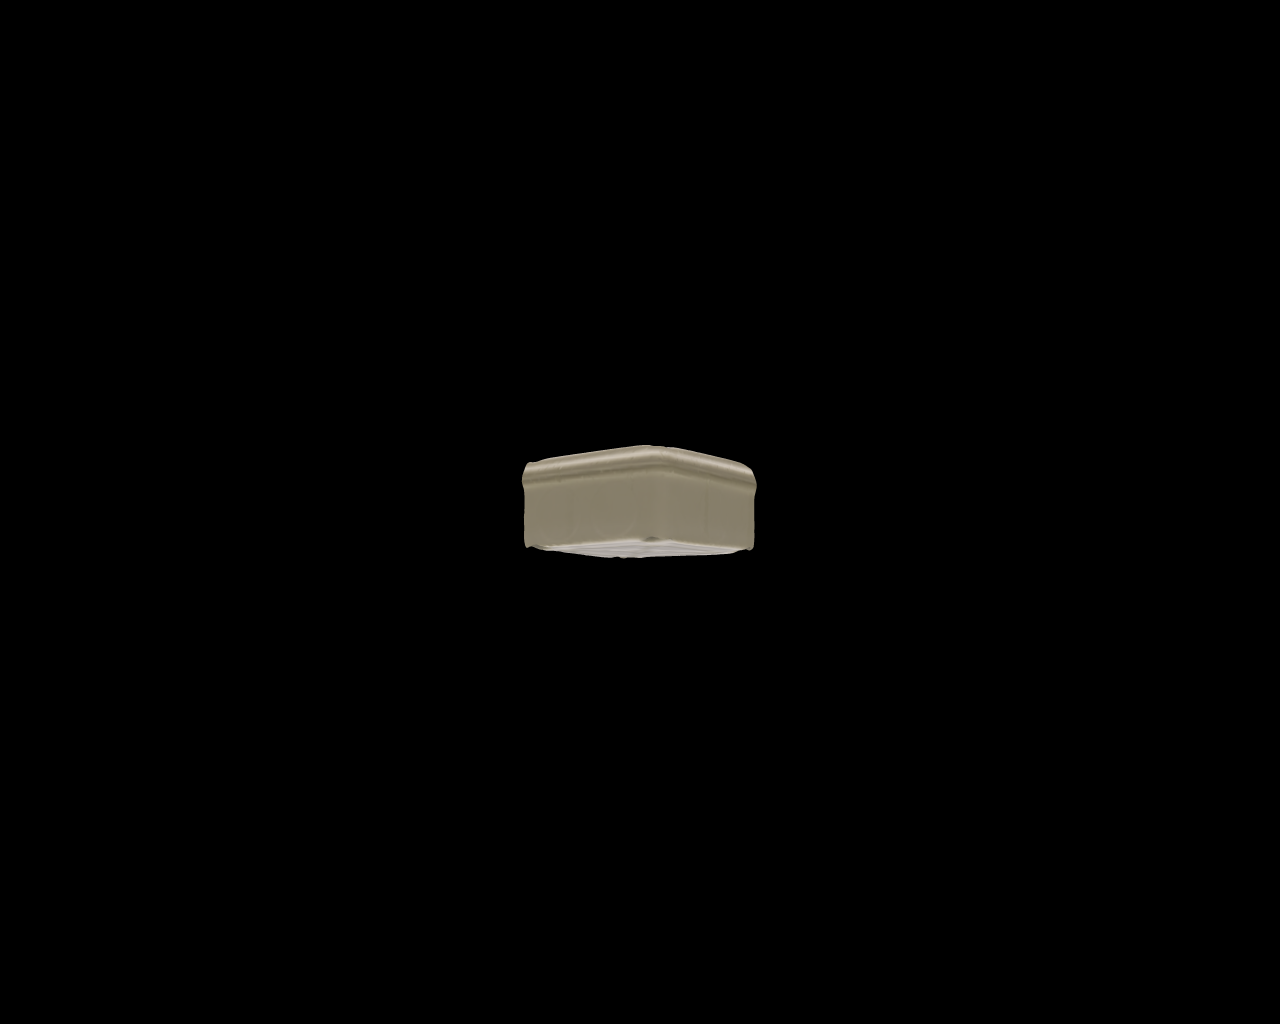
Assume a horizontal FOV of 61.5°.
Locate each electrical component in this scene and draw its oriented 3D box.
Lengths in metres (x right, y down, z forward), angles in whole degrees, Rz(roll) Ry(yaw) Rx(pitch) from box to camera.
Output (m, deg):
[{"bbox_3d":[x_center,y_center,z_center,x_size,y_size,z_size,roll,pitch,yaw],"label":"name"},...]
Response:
[{"bbox_3d":[0.001,-0.003,0.650,0.108,0.056,0.109,-5,-8,35],"label":"electrical component"}]
